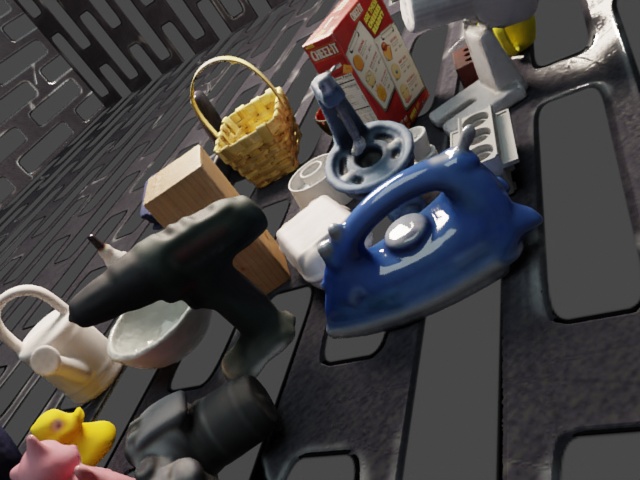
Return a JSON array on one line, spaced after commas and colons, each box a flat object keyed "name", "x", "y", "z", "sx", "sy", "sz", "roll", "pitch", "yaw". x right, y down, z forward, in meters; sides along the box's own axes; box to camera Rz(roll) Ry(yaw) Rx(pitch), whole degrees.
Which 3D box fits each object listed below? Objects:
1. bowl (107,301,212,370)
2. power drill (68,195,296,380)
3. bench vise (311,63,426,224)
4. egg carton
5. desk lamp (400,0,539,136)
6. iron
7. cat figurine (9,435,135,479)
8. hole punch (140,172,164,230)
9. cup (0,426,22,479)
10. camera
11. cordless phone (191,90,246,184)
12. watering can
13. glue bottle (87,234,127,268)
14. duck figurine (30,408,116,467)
[{"name": "bowl", "x": -0.210, "y": 0.122, "z": 0.806, "sx": 0.167, "sy": 0.075, "sz": 0.167, "roll": -27, "pitch": 30, "yaw": 17}, {"name": "power drill", "x": -0.131, "y": 0.069, "z": 0.658, "sx": 0.230, "sy": 0.209, "sz": 0.075, "roll": -45, "pitch": 30, "yaw": -16}, {"name": "bench vise", "x": 0.035, "y": -0.127, "z": 0.755, "sx": 0.121, "sy": 0.220, "sz": 0.206, "roll": -44, "pitch": 30, "yaw": -13}, {"name": "egg carton", "x": 0.007, "y": 0.003, "z": 0.751, "sx": 0.107, "sy": 0.070, "sz": 0.150, "roll": -39, "pitch": 29, "yaw": -5}, {"name": "desk lamp", "x": 0.216, "y": -0.287, "z": 0.800, "sx": 0.203, "sy": 0.214, "sz": 0.117, "roll": -34, "pitch": 29, "yaw": 5}, {"name": "iron", "x": 0.085, "y": -0.003, "z": 0.599, "sx": 0.258, "sy": 0.142, "sz": 0.118, "roll": -32, "pitch": 29, "yaw": 8}, {"name": "cat figurine", "x": -0.279, "y": 0.260, "z": 0.631, "sx": 0.127, "sy": 0.118, "sz": 0.067, "roll": -10, "pitch": 38, "yaw": 39}, {"name": "hole punch", "x": -0.335, "y": -0.088, "z": 1.233, "sx": 0.108, "sy": 0.091, "sz": 0.101, "roll": -17, "pitch": 34, "yaw": 31}, {"name": "cup", "x": -0.446, "y": 0.311, "z": 0.761, "sx": 0.091, "sy": 0.095, "sz": 0.118, "roll": -17, "pitch": 34, "yaw": 31}, {"name": "camera", "x": -0.113, "y": 0.198, "z": 0.561, "sx": 0.137, "sy": 0.101, "sz": 0.143, "roll": -35, "pitch": 29, "yaw": 3}, {"name": "cordless phone", "x": -0.222, "y": -0.208, "z": 1.188, "sx": 0.094, "sy": 0.185, "sz": 0.147, "roll": -24, "pitch": 31, "yaw": 21}, {"name": "watering can", "x": -0.386, "y": 0.146, "z": 0.836, "sx": 0.172, "sy": 0.194, "sz": 0.101, "roll": 3, "pitch": 47, "yaw": 49}, {"name": "glue bottle", "x": -0.302, "y": 0.052, "z": 0.905, "sx": 0.037, "sy": 0.173, "sz": 0.078, "roll": -36, "pitch": 29, "yaw": 1}, {"name": "duck figurine", "x": -0.326, "y": 0.253, "z": 0.726, "sx": 0.104, "sy": 0.086, "sz": 0.077, "roll": -34, "pitch": 29, "yaw": 4}]
